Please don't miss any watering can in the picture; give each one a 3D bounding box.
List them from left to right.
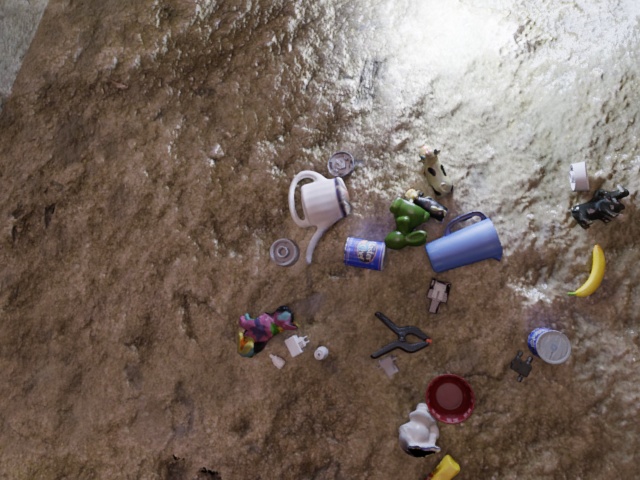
[{"bbox_3d":[0.006,-0.095,1.881,0.224,0.351,0.103,-14,-11,9],"label":"watering can"}]

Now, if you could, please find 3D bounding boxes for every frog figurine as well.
[{"bbox_3d":[0.329,0.634,1.722,0.137,0.163,0.120,-2,-44,3],"label":"frog figurine"}]
